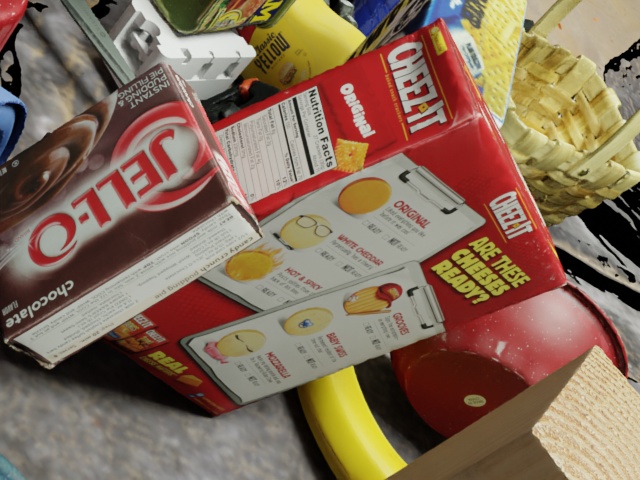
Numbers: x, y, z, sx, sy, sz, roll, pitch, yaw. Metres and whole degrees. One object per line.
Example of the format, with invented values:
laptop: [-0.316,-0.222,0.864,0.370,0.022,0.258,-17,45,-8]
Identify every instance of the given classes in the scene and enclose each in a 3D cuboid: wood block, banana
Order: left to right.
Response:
banana: [0.027,0.112,0.647,0.069,0.037,0.198,-16,61,-39]
wood block: [0.074,0.151,0.522,0.090,0.206,0.090,51,36,4]

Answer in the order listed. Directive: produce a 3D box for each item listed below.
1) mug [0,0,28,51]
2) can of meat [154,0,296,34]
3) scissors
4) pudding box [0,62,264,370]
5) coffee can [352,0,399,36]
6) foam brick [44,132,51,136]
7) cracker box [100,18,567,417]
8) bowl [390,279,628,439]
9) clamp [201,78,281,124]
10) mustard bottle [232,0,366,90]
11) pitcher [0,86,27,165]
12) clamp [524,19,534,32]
mug: [-0.214,-0.134,0.600,0.093,0.082,0.117,30,40,-22]
can of meat: [-0.050,-0.182,0.697,0.083,0.102,0.057,-22,74,-50]
scissors: [-0.184,-0.171,0.672,0.096,0.016,0.202,-5,62,-46]
pudding box: [-0.091,-0.012,0.459,0.039,0.113,0.090,49,10,-52]
coffee can: [0.101,-0.213,0.942,0.102,0.141,0.103,27,41,-26]
foam brick: [-0.132,-0.013,0.597,0.078,0.053,0.051,24,42,-27]
cracker box: [-0.004,0.001,0.537,0.164,0.214,0.072,48,23,-53]
bowl: [0.105,0.083,0.666,0.162,0.162,0.055,41,48,-9]
clamp: [-0.074,-0.066,0.691,0.171,0.120,0.039,-78,161,-69]
mustard bottle: [-0.044,-0.169,0.792,0.191,0.096,0.058,51,37,5]
pitcher: [-0.261,-0.090,0.465,0.243,0.149,0.144,42,39,-3]
clamp: [0.141,-0.235,1.091,0.164,0.036,0.209,43,37,-6]
